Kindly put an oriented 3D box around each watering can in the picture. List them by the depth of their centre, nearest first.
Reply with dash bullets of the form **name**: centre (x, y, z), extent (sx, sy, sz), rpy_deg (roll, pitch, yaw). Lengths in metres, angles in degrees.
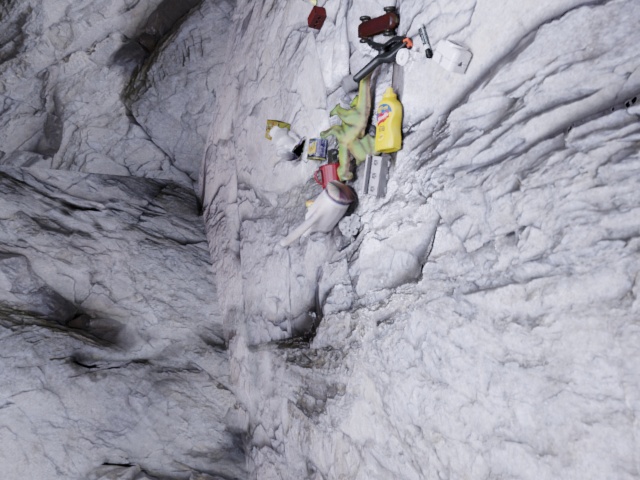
- **watering can**: centre (0.005, -0.086, 1.718), extent (0.104, 0.220, 0.351), rpy_deg (41, 27, 10)

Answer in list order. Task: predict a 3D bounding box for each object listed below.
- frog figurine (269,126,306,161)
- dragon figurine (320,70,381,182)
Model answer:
- **frog figurine**: centre (-0.152, -0.416, 2.221), extent (0.160, 0.139, 0.120), rpy_deg (24, -21, 17)
- **dragon figurine**: centre (0.139, -0.363, 1.686), extent (0.123, 0.247, 0.402), rpy_deg (-6, -41, -41)
